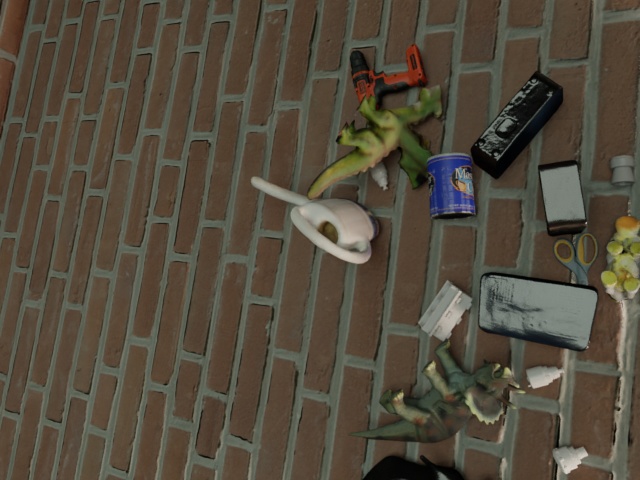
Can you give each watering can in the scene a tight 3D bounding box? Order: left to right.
[{"bbox_3d":[0.004,-0.064,1.266,0.352,0.102,0.226,41,29,25],"label":"watering can"}]

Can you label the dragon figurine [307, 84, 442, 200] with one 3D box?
[{"bbox_3d":[0.165,-0.216,1.247,0.243,0.412,0.121,31,-7,-1],"label":"dragon figurine"}]
